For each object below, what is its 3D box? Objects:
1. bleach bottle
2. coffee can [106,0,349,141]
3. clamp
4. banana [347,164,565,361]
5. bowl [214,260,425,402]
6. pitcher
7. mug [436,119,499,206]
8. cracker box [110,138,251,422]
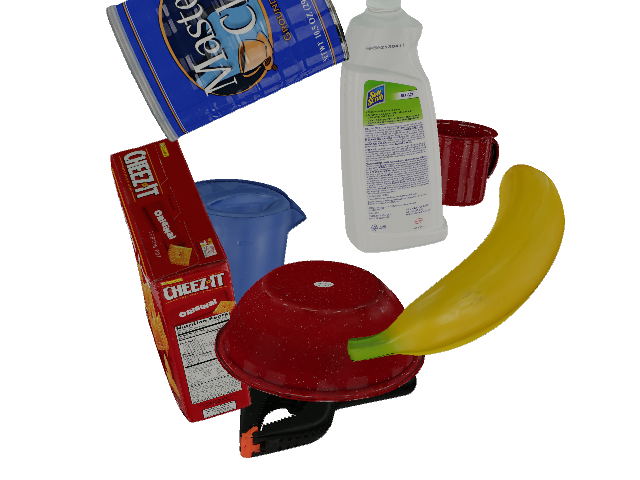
[{"bbox_3d":[0.069,-0.114,0.999,0.102,0.251,0.068,-10,29,-13],"label":"bleach bottle"},{"bbox_3d":[-0.064,-0.145,0.750,0.140,0.103,0.103,-25,0,-1],"label":"coffee can"},{"bbox_3d":[-0.007,0.160,1.087,0.165,0.036,0.209,16,30,21],"label":"clamp"},{"bbox_3d":[0.092,0.006,0.572,0.070,0.037,0.197,13,36,33],"label":"banana"},{"bbox_3d":[0.001,0.058,0.806,0.162,0.055,0.162,2,22,-1],"label":"bowl"},{"bbox_3d":[-0.118,0.056,1.254,0.149,0.243,0.144,20,25,34],"label":"pitcher"},{"bbox_3d":[0.159,-0.089,1.218,0.117,0.081,0.093,-11,23,-39],"label":"mug"},{"bbox_3d":[-0.128,0.040,0.977,0.072,0.164,0.214,-17,-41,-12],"label":"cracker box"}]
